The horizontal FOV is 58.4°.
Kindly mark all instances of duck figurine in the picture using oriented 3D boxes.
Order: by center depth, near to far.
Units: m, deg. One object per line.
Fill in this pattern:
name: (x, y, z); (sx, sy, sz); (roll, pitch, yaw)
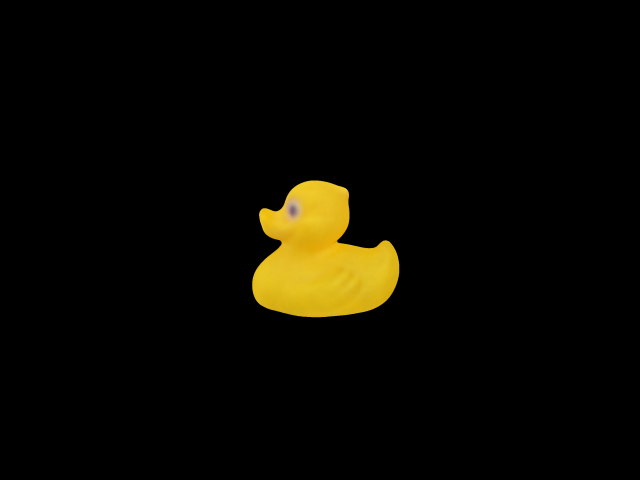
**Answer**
duck figurine: (0.004, 0.001, 0.400); (0.104, 0.086, 0.077); (1, 19, 3)
